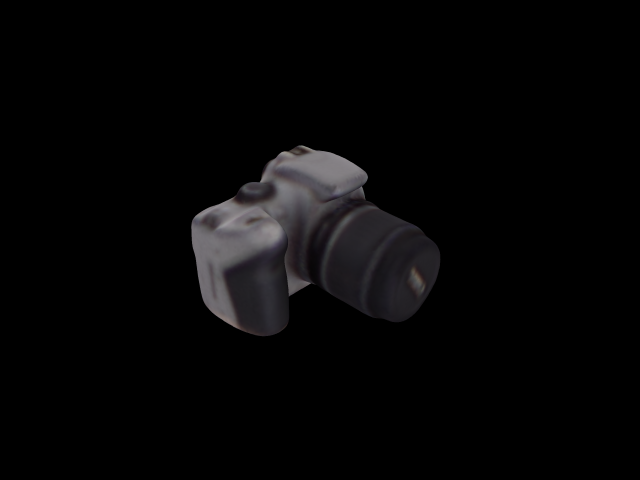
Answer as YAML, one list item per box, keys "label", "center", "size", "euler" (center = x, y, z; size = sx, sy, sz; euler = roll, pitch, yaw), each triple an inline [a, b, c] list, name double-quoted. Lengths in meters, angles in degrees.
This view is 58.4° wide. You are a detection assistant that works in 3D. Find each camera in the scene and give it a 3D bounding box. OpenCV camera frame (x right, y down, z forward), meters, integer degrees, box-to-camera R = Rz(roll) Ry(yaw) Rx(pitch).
- label: "camera"
  center: [0.004, 0.001, 0.400]
  size: [0.136, 0.101, 0.143]
  euler: [27, 42, 36]
